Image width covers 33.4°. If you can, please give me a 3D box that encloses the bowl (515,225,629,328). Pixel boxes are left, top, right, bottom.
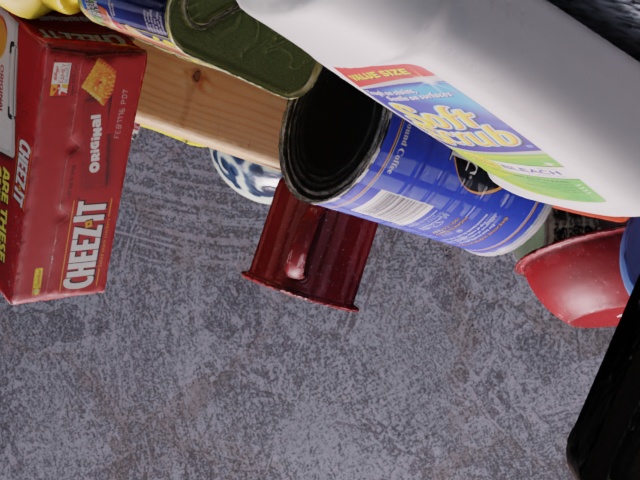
[{"bbox_3d":[0.242,0.035,0.862,0.162,0.055,0.162,-6,164,-2],"label":"bowl"}]

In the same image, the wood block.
[{"bbox_3d":[-0.065,-0.109,0.752,0.205,0.091,0.090,17,-178,-40],"label":"wood block"}]

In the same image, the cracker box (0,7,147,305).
[{"bbox_3d":[-0.195,-0.084,0.681,0.071,0.164,0.214,-6,-148,-37],"label":"cracker box"}]

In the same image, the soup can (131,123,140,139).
[{"bbox_3d":[-0.154,-0.134,0.794,0.068,0.102,0.068,19,-177,-1],"label":"soup can"}]

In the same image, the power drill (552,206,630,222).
[{"bbox_3d":[0.147,-0.058,0.787,0.184,0.057,0.188,11,-176,-28],"label":"power drill"}]

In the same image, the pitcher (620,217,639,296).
[{"bbox_3d":[0.328,0.043,0.764,0.242,0.145,0.149,20,179,-39],"label":"pitcher"}]

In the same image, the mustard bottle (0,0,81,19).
[{"bbox_3d":[-0.195,-0.161,0.577,0.192,0.058,0.096,18,-171,14],"label":"mustard bottle"}]

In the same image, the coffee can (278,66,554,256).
[{"bbox_3d":[0.061,-0.054,0.639,0.140,0.103,0.103,15,-176,-35],"label":"coffee can"}]

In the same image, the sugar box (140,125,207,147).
[{"bbox_3d":[-0.165,-0.147,0.895,0.176,0.093,0.048,20,-177,18],"label":"sugar box"}]

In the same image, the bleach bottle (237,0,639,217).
[{"bbox_3d":[0.047,-0.073,0.406,0.103,0.068,0.250,19,180,44],"label":"bleach bottle"}]

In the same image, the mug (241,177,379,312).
[{"bbox_3d":[-0.005,0.001,0.787,0.093,0.081,0.117,18,-178,11],"label":"mug"}]

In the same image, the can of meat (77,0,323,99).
[{"bbox_3d":[-0.057,-0.115,0.525,0.084,0.057,0.101,24,-175,42],"label":"can of meat"}]
